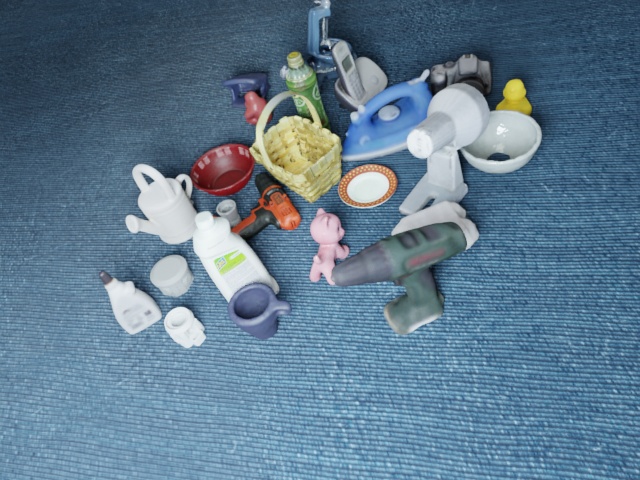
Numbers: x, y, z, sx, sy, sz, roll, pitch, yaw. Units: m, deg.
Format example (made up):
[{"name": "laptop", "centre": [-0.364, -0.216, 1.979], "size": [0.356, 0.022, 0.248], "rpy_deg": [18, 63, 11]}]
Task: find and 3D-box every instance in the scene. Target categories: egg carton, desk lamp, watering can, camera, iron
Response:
[{"name": "egg carton", "centre": [0.218, -0.009, 1.091], "size": [0.150, 0.069, 0.107], "rpy_deg": [-23, 48, -2]}, {"name": "desk lamp", "centre": [0.240, -0.170, 1.124], "size": [0.117, 0.214, 0.203], "rpy_deg": [24, 61, 32]}, {"name": "watering can", "centre": [-0.344, -0.082, 1.242], "size": [0.100, 0.194, 0.173], "rpy_deg": [0, 51, 17]}, {"name": "camera", "centre": [0.328, -0.357, 1.330], "size": [0.143, 0.101, 0.137], "rpy_deg": [-2, 50, 15]}, {"name": "iron", "centre": [0.150, -0.281, 1.293], "size": [0.258, 0.142, 0.118], "rpy_deg": [-25, 48, -5]}]

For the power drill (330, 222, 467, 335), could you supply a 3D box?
[{"name": "power drill", "centre": [0.140, 0.067, 0.958], "size": [0.230, 0.209, 0.075], "rpy_deg": [-28, 48, -7]}]

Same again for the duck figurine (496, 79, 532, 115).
[{"name": "duck figurine", "centre": [0.429, -0.311, 1.270], "size": [0.077, 0.086, 0.104], "rpy_deg": [8, 54, 23]}]

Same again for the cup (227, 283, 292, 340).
[{"name": "cup", "centre": [-0.099, 0.139, 1.047], "size": [0.117, 0.095, 0.091], "rpy_deg": [-2, 51, 16]}]

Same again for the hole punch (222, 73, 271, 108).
[{"name": "hole punch", "centre": [-0.201, -0.423, 1.556], "size": [0.108, 0.091, 0.101], "rpy_deg": [0, 51, 18]}]

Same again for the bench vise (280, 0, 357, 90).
[{"name": "bench vise", "centre": [-0.006, -0.484, 1.460], "size": [0.208, 0.220, 0.121], "rpy_deg": [-43, 52, -19]}]

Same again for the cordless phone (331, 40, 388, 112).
[{"name": "cordless phone", "centre": [0.090, -0.418, 1.398], "size": [0.093, 0.185, 0.148], "rpy_deg": [17, 58, 29]}]

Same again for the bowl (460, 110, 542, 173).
[{"name": "bowl", "centre": [0.373, -0.192, 1.194], "size": [0.167, 0.075, 0.167], "rpy_deg": [-9, 49, 10]}]

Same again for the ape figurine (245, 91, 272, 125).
[{"name": "ape figurine", "centre": [-0.166, -0.345, 1.479], "size": [0.078, 0.092, 0.076], "rpy_deg": [-41, 51, -18]}]

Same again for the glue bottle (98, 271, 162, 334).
[{"name": "glue bottle", "centre": [-0.375, 0.113, 1.102], "size": [0.078, 0.173, 0.037], "rpy_deg": [-29, 49, -8]}]

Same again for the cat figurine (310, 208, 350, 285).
[{"name": "cat figurine", "centre": [0.010, 0.004, 1.112], "size": [0.067, 0.118, 0.128], "rpy_deg": [3, 52, 20]}]
